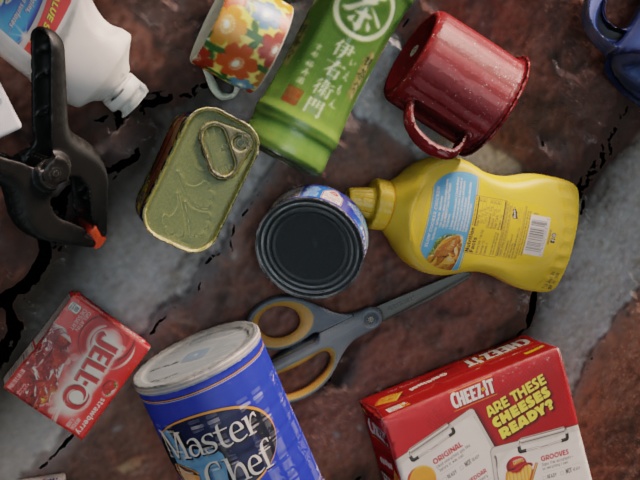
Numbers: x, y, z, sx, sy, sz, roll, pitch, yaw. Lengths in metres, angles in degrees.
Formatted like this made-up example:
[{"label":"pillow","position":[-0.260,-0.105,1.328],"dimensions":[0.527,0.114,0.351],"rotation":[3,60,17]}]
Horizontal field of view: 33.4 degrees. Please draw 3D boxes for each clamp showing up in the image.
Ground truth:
[{"label":"clamp","position":[-0.192,-0.063,0.750],"dimensions":[0.120,0.039,0.171],"rotation":[-48,143,-10]}]

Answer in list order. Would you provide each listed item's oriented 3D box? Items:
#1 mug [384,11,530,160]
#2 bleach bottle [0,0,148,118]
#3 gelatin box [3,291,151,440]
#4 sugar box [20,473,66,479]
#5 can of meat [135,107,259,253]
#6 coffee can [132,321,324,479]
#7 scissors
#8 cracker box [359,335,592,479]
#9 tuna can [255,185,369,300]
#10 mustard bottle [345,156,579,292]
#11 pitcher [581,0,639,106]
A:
[{"label":"mug","position":[0.099,-0.116,0.832],"dimensions":[0.081,0.093,0.117],"rotation":[30,63,-13]},{"label":"bleach bottle","position":[-0.216,-0.189,0.752],"dimensions":[0.250,0.068,0.102],"rotation":[44,84,-19]},{"label":"gelatin box","position":[-0.185,0.094,0.813],"dimensions":[0.073,0.030,0.089],"rotation":[38,86,-17]},{"label":"sugar box","position":[-0.193,0.238,0.752],"dimensions":[0.048,0.176,0.093],"rotation":[-6,98,-17]},{"label":"can of meat","position":[-0.095,-0.047,0.792],"dimensions":[0.057,0.084,0.102],"rotation":[26,90,-17]},{"label":"coffee can","position":[-0.068,0.147,0.814],"dimensions":[0.102,0.103,0.140],"rotation":[-25,103,-12]},{"label":"scissors","position":[0.024,0.054,0.874],"dimensions":[0.201,0.016,0.096],"rotation":[-38,105,-9]},{"label":"cracker box","position":[0.142,0.209,0.900],"dimensions":[0.164,0.072,0.214],"rotation":[-20,101,-14]},{"label":"tuna can","position":[-0.005,0.001,0.831],"dimensions":[0.086,0.033,0.086],"rotation":[4,114,10]},{"label":"mustard bottle","position":[0.111,-0.018,0.868],"dimensions":[0.191,0.058,0.096],"rotation":[9,99,-17]},{"label":"pitcher","position":[0.337,-0.221,0.876],"dimensions":[0.149,0.145,0.243],"rotation":[33,83,-43]}]
